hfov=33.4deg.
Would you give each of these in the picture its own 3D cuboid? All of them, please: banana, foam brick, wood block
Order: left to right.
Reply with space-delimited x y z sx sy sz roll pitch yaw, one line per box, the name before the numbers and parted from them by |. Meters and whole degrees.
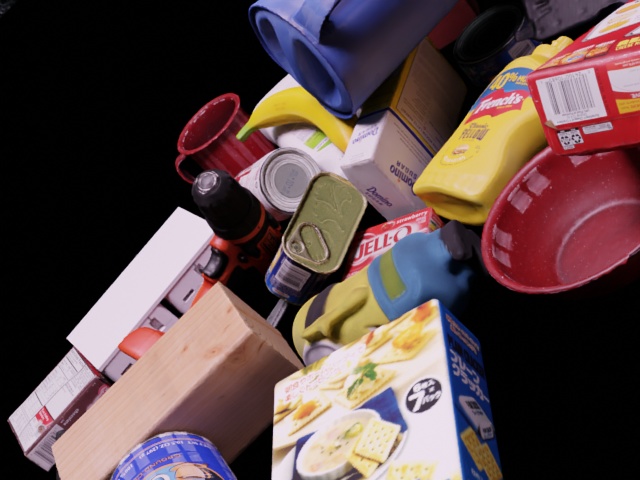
wood block | -0.119 0.149 0.911 0.206 0.090 0.090 -45 35 2
banana | -0.011 -0.122 1.076 0.198 0.037 0.069 13 85 52
foam brick | 0.128 -0.242 1.149 0.078 0.051 0.053 -31 33 23

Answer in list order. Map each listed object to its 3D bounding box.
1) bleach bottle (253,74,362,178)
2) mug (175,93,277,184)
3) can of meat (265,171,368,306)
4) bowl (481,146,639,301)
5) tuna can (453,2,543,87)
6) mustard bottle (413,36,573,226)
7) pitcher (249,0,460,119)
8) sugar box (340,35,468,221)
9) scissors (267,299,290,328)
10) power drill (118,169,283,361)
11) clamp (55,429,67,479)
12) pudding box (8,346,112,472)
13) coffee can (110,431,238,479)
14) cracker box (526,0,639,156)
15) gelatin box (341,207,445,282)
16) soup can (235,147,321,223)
bleach bottle | 0.010 -0.101 1.114 0.102 0.068 0.251 -44 33 6
mug | -0.114 -0.103 1.242 0.117 0.081 0.093 -35 32 16
can of meat | -0.006 0.001 0.985 0.102 0.057 0.084 -65 4 -32
bowl | 0.201 -0.011 0.784 0.162 0.055 0.162 -30 34 23
tuna can | 0.175 -0.194 1.053 0.086 0.033 0.086 -30 34 23
mustard bottle | 0.167 -0.102 0.931 0.191 0.058 0.096 -53 26 -14
pitcher | 0.063 -0.238 0.962 0.242 0.145 0.149 -45 36 -9
sugar box | 0.082 -0.106 1.003 0.048 0.093 0.176 -13 43 43
scissors | -0.061 0.123 0.975 0.201 0.016 0.096 -50 33 -7
power drill | -0.107 0.040 0.992 0.057 0.184 0.187 27 78 28
clamp | -0.244 0.270 0.997 0.210 0.036 0.164 10 61 54
pudding box | -0.277 0.179 1.144 0.113 0.039 0.090 -47 30 -7
coffee can | -0.096 0.224 0.812 0.103 0.102 0.140 -47 31 -3
cracker box | 0.272 -0.137 0.759 0.164 0.072 0.213 -8 20 43
gelatin box | 0.063 0.017 0.940 0.089 0.030 0.073 -18 40 36
soup can | -0.046 -0.052 1.085 0.068 0.068 0.102 -57 13 -19
